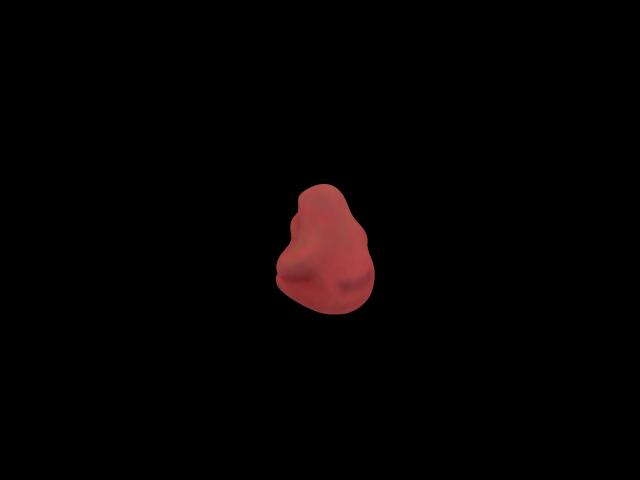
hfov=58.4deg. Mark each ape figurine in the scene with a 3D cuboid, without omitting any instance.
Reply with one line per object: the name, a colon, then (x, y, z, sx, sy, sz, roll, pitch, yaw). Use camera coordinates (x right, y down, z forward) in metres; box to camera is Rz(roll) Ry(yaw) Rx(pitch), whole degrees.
ape figurine: (0.004, 0.001, 0.400, 0.078, 0.092, 0.076, -20, 40, -25)
